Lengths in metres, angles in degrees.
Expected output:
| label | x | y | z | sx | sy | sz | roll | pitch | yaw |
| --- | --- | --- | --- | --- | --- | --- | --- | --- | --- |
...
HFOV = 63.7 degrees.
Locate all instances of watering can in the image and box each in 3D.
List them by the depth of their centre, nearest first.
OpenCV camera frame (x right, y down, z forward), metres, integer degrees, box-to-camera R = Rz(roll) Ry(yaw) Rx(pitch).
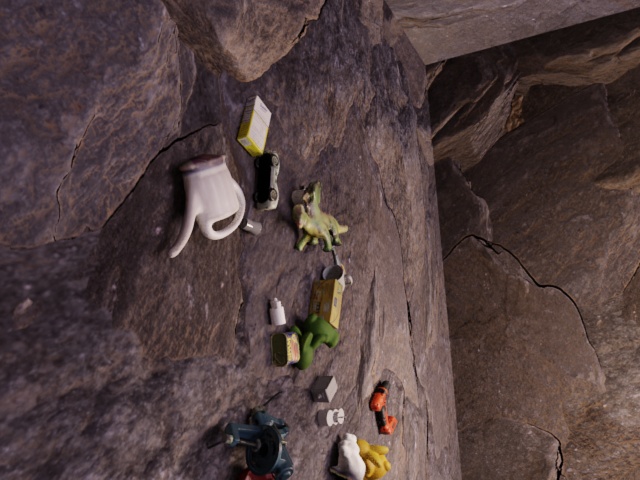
| label | x | y | z | sx | sy | sz | roll | pitch | yaw |
| --- | --- | --- | --- | --- | --- | --- | --- | --- | --- |
| watering can | -0.297 | -0.101 | 1.312 | 0.352 | 0.103 | 0.222 | -40 | 116 | -61 |

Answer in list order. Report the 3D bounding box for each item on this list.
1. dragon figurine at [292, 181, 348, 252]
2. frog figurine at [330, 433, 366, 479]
| label | x | y | z | sx | sy | sz | roll | pitch | yaw |
| --- | --- | --- | --- | --- | --- | --- | --- | --- | --- |
| dragon figurine | 0.006 | -0.093 | 1.850 | 0.415 | 0.122 | 0.240 | -33 | 122 | -61 |
| frog figurine | 0.114 | 0.784 | 1.846 | 0.136 | 0.121 | 0.163 | 48 | 50 | -19 |
